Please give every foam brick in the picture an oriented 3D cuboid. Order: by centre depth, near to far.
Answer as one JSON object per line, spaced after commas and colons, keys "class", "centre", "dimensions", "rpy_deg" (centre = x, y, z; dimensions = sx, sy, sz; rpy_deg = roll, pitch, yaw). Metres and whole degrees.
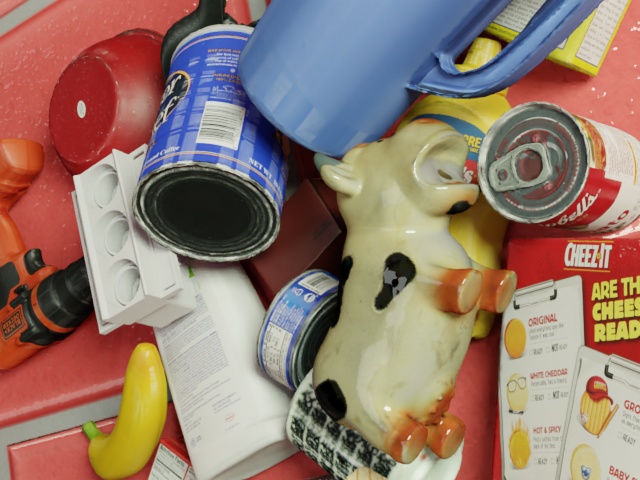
{"class": "foam brick", "centre": [-0.005, 0.001, 0.776], "dimensions": [0.078, 0.051, 0.053], "rpy_deg": [-45, 62, 26]}

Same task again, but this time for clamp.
{"class": "clamp", "centre": [-0.061, -0.155, 0.821], "dimensions": [0.172, 0.120, 0.039], "rpy_deg": [-54, 16, 43]}

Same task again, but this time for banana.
{"class": "banana", "centre": [-0.157, 0.150, 0.856], "dimensions": [0.070, 0.037, 0.198], "rpy_deg": [56, 142, 11]}

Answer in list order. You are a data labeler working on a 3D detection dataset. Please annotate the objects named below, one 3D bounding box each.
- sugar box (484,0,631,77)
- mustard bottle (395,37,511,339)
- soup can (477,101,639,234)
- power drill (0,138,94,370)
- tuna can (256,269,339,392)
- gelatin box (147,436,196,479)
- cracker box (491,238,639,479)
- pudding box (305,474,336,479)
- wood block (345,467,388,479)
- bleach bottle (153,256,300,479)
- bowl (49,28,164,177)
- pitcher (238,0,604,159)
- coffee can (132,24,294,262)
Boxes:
{"class": "sugar box", "centre": [0.165, -0.201, 0.664], "dimensions": [0.093, 0.048, 0.176], "rpy_deg": [34, 104, 38]}
{"class": "mustard bottle", "centre": [0.087, -0.037, 0.703], "dimensions": [0.096, 0.058, 0.192], "rpy_deg": [18, 97, 38]}
{"class": "soup can", "centre": [0.147, -0.040, 0.629], "dimensions": [0.069, 0.102, 0.068], "rpy_deg": [-3, 84, 37]}
{"class": "power drill", "centre": [-0.265, 0.004, 0.974], "dimensions": [0.185, 0.057, 0.188], "rpy_deg": [-34, 67, 31]}
{"class": "tuna can", "centre": [-0.003, 0.066, 0.748], "dimensions": [0.034, 0.086, 0.086], "rpy_deg": [26, 102, 34]}
{"class": "gelatin box", "centre": [-0.108, 0.213, 0.852], "dimensions": [0.073, 0.030, 0.089], "rpy_deg": [28, 102, 37]}
{"class": "cracker box", "centre": [0.168, 0.107, 0.586], "dimensions": [0.164, 0.072, 0.214], "rpy_deg": [-179, 94, -66]}
{"class": "pudding box", "centre": [-0.011, 0.220, 0.770], "dimensions": [0.114, 0.039, 0.090], "rpy_deg": [-22, 73, 35]}
{"class": "wood block", "centre": [0.022, 0.260, 0.662], "dimensions": [0.090, 0.090, 0.206], "rpy_deg": [26, 124, 29]}
{"class": "bleach bottle", "centre": [-0.086, 0.054, 0.829], "dimensions": [0.103, 0.067, 0.251], "rpy_deg": [-35, 64, 30]}
{"class": "bowl", "centre": [-0.184, -0.109, 0.922], "dimensions": [0.162, 0.055, 0.162], "rpy_deg": [-4, 83, 38]}
{"class": "pitcher", "centre": [0.060, -0.157, 0.641], "dimensions": [0.243, 0.145, 0.149], "rpy_deg": [-49, 20, 32]}
{"class": "coffee can", "centre": [-0.070, -0.070, 0.764], "dimensions": [0.103, 0.102, 0.140], "rpy_deg": [-24, 41, 34]}
